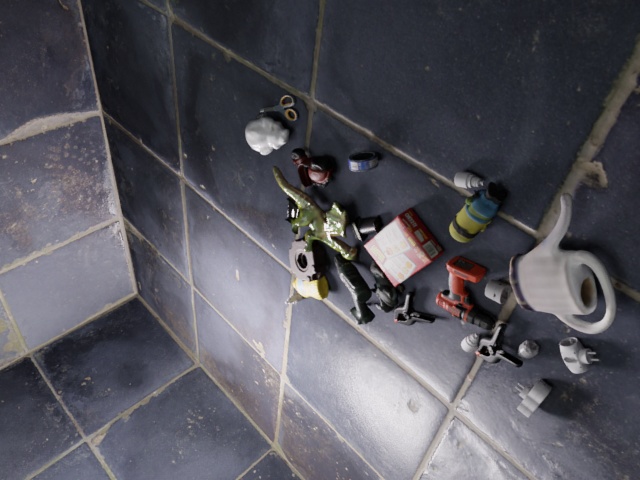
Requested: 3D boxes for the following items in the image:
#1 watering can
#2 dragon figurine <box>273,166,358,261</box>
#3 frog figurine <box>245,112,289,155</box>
[{"bbox_3d":[0.538,0.060,1.180,0.105,0.345,0.223,-31,12,-34],"label":"watering can"},{"bbox_3d":[0.005,-0.087,1.729,0.241,0.405,0.124,-10,28,45],"label":"dragon figurine"},{"bbox_3d":[-0.179,-0.354,1.763,0.123,0.135,0.162,-10,36,-37],"label":"frog figurine"}]
